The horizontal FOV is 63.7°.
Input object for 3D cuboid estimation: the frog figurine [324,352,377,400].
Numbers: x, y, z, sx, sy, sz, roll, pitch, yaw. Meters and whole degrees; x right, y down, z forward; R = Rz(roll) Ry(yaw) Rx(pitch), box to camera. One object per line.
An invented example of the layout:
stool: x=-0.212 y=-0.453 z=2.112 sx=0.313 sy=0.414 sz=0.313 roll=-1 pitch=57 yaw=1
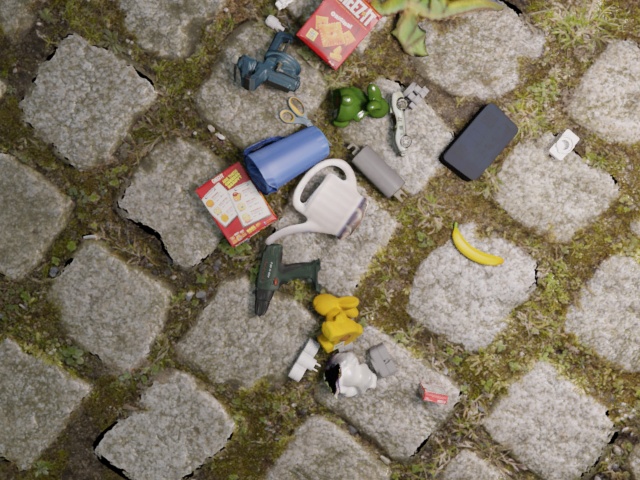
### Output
frog figurine: x=0.097 y=0.417 z=1.602 sx=0.159 sy=0.122 sz=0.138 roll=0 pitch=83 yaw=-35

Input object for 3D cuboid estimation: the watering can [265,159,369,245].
watering can: x=0.005 y=-0.080 z=1.585 sx=0.224 sy=0.104 sz=0.347 roll=35 pitch=91 yaw=-1

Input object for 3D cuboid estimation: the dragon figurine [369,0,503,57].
dragon figurine: x=0.334 y=-0.690 z=1.601 sx=0.410 sy=0.124 sz=0.239 roll=22 pitch=108 yaw=2
